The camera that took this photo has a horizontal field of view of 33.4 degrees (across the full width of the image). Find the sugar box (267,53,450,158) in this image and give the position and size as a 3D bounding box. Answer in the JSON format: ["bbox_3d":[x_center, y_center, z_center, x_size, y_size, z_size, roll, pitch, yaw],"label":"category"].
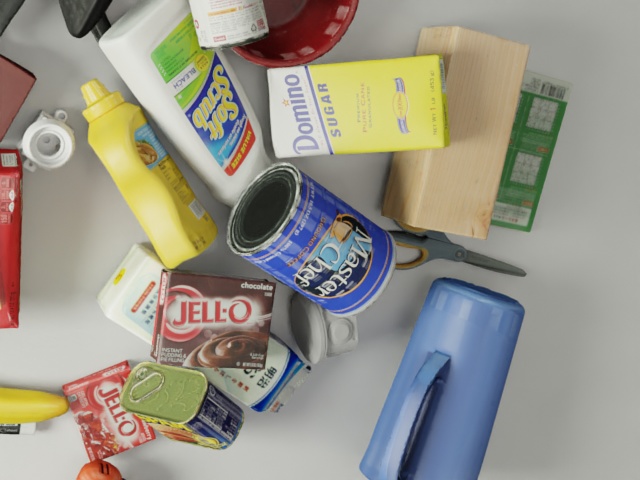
[{"bbox_3d":[0.038,-0.133,1.067,0.176,0.048,0.093,-3,97,14],"label":"sugar box"}]

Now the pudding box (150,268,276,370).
[{"bbox_3d":[-0.105,0.078,1.045,0.113,0.039,0.090,6,95,-24],"label":"pudding box"}]

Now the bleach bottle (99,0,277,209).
[{"bbox_3d":[-0.107,-0.124,1.060,0.102,0.068,0.250,-49,122,-24],"label":"bleach bottle"}]

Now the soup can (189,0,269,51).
[{"bbox_3d":[-0.088,-0.231,0.977,0.068,0.069,0.102,-17,109,-15],"label":"soup can"}]

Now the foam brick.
[{"bbox_3d":[-0.307,-0.134,0.996,0.051,0.053,0.078,29,94,-23],"label":"foam brick"}]

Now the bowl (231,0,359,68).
[{"bbox_3d":[-0.044,-0.253,1.054,0.162,0.055,0.162,-5,105,-18],"label":"bowl"}]

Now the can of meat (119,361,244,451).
[{"bbox_3d":[-0.139,0.171,1.091,0.084,0.102,0.057,50,54,-48],"label":"can of meat"}]

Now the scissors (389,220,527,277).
[{"bbox_3d":[0.151,-0.004,1.209,0.201,0.016,0.096,1,104,-19],"label":"scissors"}]

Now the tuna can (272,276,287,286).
[{"bbox_3d":[-0.025,0.005,1.134,0.086,0.034,0.086,-9,112,-23],"label":"tuna can"}]

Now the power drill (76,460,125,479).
[{"bbox_3d":[-0.199,0.330,1.145,0.187,0.057,0.185,17,112,-25],"label":"power drill"}]

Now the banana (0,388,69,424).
[{"bbox_3d":[-0.349,0.149,1.052,0.197,0.037,0.070,26,135,-26],"label":"banana"}]

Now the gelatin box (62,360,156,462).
[{"bbox_3d":[-0.221,0.180,1.119,0.073,0.030,0.089,-20,110,-14],"label":"gelatin box"}]

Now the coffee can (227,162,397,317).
[{"bbox_3d":[-0.007,0.001,1.056,0.140,0.103,0.103,34,91,-34],"label":"coffee can"}]

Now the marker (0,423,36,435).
[{"bbox_3d":[-0.351,0.187,1.081,0.121,0.020,0.020,5,102,-21],"label":"marker"}]

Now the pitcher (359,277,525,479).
[{"bbox_3d":[0.137,0.169,1.184,0.144,0.149,0.243,16,95,-17],"label":"pitcher"}]

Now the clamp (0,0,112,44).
[{"bbox_3d":[-0.239,-0.259,0.995,0.120,0.039,0.171,7,100,-38],"label":"clamp"}]

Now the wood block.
[{"bbox_3d":[0.141,-0.114,1.128,0.090,0.090,0.206,10,96,-22],"label":"wood block"}]

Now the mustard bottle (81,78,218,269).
[{"bbox_3d":[-0.172,-0.070,1.033,0.058,0.096,0.191,-28,102,14],"label":"mustard bottle"}]

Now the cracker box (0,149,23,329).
[{"bbox_3d":[-0.385,0.001,0.980,0.213,0.072,0.164,0,114,-19],"label":"cracker box"}]
